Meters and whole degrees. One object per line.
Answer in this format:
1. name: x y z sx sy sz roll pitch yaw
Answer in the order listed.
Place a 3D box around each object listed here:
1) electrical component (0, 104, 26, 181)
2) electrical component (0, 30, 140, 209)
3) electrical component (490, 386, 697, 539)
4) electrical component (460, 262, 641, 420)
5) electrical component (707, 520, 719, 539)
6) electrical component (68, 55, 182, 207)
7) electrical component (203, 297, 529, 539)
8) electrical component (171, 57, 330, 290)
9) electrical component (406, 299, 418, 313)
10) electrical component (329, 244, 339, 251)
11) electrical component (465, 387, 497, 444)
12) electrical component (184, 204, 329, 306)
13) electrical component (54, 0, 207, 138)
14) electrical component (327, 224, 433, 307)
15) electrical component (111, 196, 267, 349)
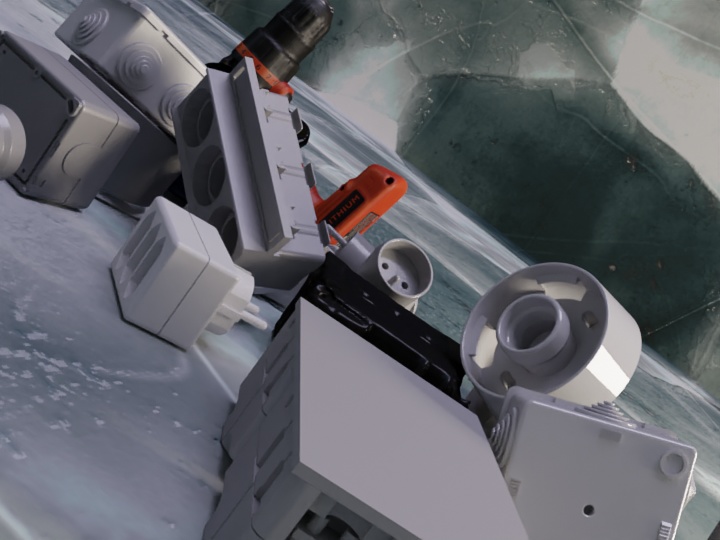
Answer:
1. electrical component: -0.195 -0.064 0.530 0.040 0.040 0.046 39 16 16
2. electrical component: -0.182 -0.087 0.615 0.096 0.061 0.061 41 11 25
3. electrical component: 0.104 0.110 0.513 0.100 0.099 0.048 16 -2 0
4. electrical component: 0.108 0.046 0.614 0.064 0.099 0.099 47 0 -40
5. electrical component: 0.265 0.218 0.716 0.099 0.064 0.099 35 10 -7
6. electrical component: -0.158 -0.088 0.694 0.099 0.064 0.099 35 10 -7
7. electrical component: 0.002 0.088 0.431 0.105 0.060 0.186 35 10 -11
8. electrical component: -0.065 -0.051 0.634 0.063 0.079 0.121 8 57 -39
9. electrical component: 0.015 0.024 0.824 0.066 0.048 0.055 40 18 20
10. electrical component: -0.027 -0.004 0.839 0.061 0.035 0.035 23 16 -45
11. electrical component: 0.098 0.095 0.675 0.051 0.080 0.080 40 9 -10
12. electrical component: -0.072 -0.020 0.713 0.089 0.050 0.055 30 11 -31
13. electrical component: -0.145 -0.137 0.711 0.100 0.048 0.100 36 -6 47
14. electrical component: 0.000 0.000 0.748 0.079 0.077 0.044 45 53 -5
15. electrical component: -0.081 0.009 0.555 0.077 0.047 0.065 31 11 -28
